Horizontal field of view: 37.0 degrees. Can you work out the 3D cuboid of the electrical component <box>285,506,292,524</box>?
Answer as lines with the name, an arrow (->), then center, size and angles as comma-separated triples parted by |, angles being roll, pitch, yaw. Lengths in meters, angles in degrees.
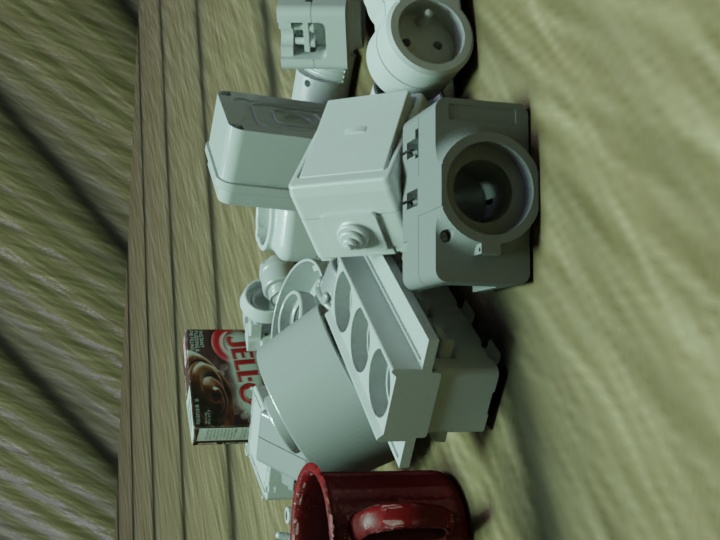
electrical component -> -0.021, 0.167, 0.738 | 0.035, 0.061, 0.035 | -178, 90, -73

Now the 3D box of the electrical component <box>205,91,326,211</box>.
electrical component -> -0.050, -0.083, 0.773 | 0.078, 0.113, 0.057 | -116, 35, -57

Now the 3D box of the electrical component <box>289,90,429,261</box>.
electrical component -> 0.004, -0.051, 0.594 | 0.096, 0.062, 0.061 | -68, -35, -43

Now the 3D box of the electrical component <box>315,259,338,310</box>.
electrical component -> 0.000, 0.000, 0.722 | 0.048, 0.048, 0.062 | -108, 33, -48

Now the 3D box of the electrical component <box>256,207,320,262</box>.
electrical component -> -0.048, -0.042, 0.855 | 0.095, 0.059, 0.053 | -132, 46, -66

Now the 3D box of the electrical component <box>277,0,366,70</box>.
electrical component -> -0.025, -0.187, 0.773 | 0.089, 0.056, 0.050 | -84, -6, -48

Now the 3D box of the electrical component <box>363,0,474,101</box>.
electrical component -> 0.026, -0.163, 0.636 | 0.074, 0.052, 0.138 | 138, 132, -67

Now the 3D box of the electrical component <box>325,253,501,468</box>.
electrical component -> 0.027, 0.039, 0.593 | 0.121, 0.063, 0.078 | -117, 33, -57

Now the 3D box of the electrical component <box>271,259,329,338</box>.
electrical component -> -0.025, 0.041, 0.804 | 0.099, 0.064, 0.099 | -36, 48, 53

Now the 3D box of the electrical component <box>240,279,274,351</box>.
electrical component -> -0.088, 0.040, 1.003 | 0.055, 0.048, 0.066 | 100, 163, -49

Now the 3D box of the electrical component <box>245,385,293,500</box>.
electrical component -> -0.053, 0.131, 0.849 | 0.096, 0.061, 0.061 | -131, 45, -66

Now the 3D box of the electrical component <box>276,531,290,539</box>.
electrical component -> -0.017, 0.182, 0.697 | 0.044, 0.079, 0.077 | -90, 13, -47

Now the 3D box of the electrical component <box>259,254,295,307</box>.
electrical component -> -0.070, 0.017, 0.962 | 0.035, 0.035, 0.061 | 109, 154, -45

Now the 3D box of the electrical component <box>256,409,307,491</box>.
electrical component -> -0.035, 0.133, 0.761 | 0.047, 0.066, 0.076 | 20, 112, 34

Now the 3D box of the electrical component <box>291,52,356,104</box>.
electrical component -> -0.029, -0.143, 0.829 | 0.043, 0.043, 0.081 | -113, 30, -54

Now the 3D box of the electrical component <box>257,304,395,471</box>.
electrical component -> -0.024, 0.083, 0.672 | 0.108, 0.060, 0.108 | 60, -176, -6

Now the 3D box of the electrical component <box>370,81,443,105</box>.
electrical component -> 0.019, -0.078, 0.665 | 0.081, 0.043, 0.043 | 109, 156, -45

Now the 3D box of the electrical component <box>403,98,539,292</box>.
electrical component -> 0.054, -0.036, 0.536 | 0.056, 0.050, 0.089 | 161, 110, -72
